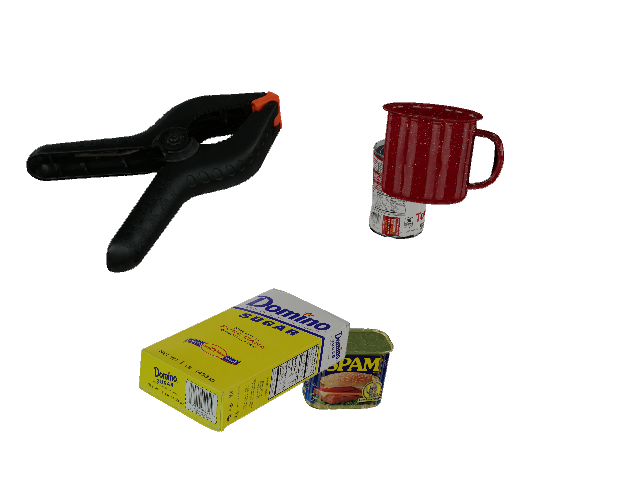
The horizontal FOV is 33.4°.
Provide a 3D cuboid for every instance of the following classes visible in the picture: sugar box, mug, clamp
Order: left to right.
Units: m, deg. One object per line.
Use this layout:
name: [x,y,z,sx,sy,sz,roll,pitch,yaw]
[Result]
clamp: [-0.105,-0.056,0.707,0.120,0.039,0.171,39,57,24]
sugar box: [-0.062,0.098,0.928,0.093,0.048,0.175,23,31,30]
mug: [0.112,-0.079,0.991,0.117,0.081,0.093,9,15,14]

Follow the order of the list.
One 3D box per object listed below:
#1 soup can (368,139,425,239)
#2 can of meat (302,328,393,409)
soup can: [0.093,-0.061,1.258,0.068,0.102,0.068,2,27,-1]
can of meat: [0.031,0.157,1.304,0.102,0.084,0.057,2,24,-15]
